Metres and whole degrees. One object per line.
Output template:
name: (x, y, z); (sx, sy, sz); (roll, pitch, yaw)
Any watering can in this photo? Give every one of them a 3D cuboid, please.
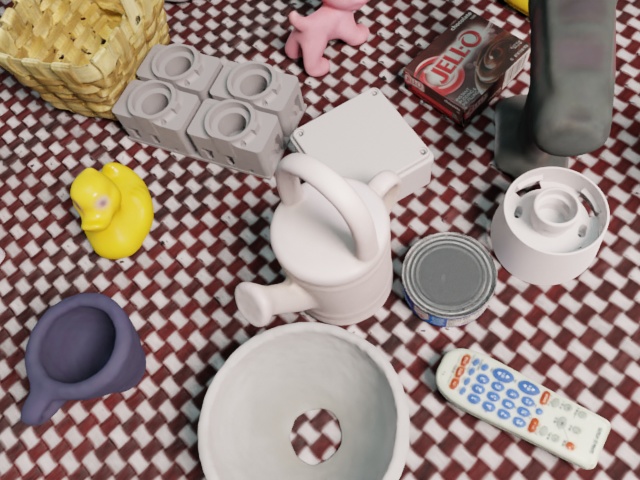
watering can: (0.006, 0.003, 0.478); (0.100, 0.194, 0.173); (17, 68, 16)

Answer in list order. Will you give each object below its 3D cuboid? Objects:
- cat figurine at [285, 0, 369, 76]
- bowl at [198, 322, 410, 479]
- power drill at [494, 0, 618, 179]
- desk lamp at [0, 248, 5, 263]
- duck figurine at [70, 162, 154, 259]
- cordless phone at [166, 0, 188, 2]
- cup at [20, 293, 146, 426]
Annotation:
cat figurine: (0.011, -0.272, 0.651); (0.128, 0.118, 0.067); (-44, 66, -13)
bowl: (-0.010, 0.157, 0.473); (0.167, 0.075, 0.167); (-3, 64, 7)
power drill: (0.210, -0.157, 0.518); (0.075, 0.209, 0.229); (3, 65, 10)
desk lamp: (-0.402, -0.026, 0.538); (0.117, 0.214, 0.203); (18, 68, 16)
duck figurine: (-0.222, -0.042, 0.592); (0.077, 0.086, 0.104); (-6, 64, 5)
cordless phone: (-0.220, -0.394, 0.704); (0.147, 0.185, 0.094); (14, 67, 15)
cup: (-0.202, 0.115, 0.509); (0.091, 0.095, 0.118); (24, 70, 18)
